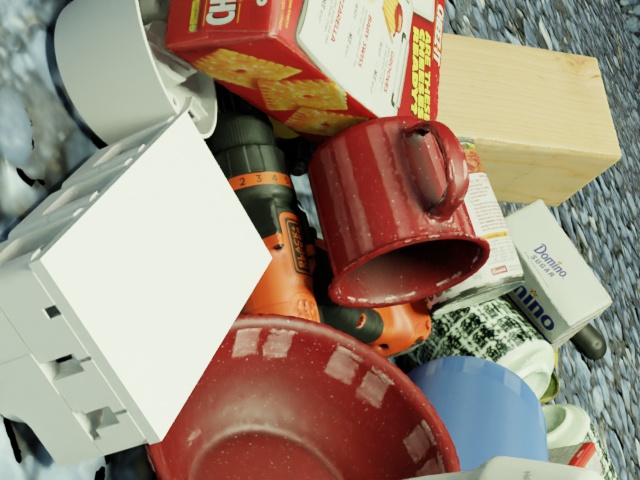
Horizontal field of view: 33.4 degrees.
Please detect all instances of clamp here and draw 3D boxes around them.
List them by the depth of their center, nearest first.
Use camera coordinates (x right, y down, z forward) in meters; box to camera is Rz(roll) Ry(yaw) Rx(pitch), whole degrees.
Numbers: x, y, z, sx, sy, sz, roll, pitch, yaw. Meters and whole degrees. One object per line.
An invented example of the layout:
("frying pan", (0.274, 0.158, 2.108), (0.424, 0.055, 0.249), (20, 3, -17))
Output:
("clamp", (0.209, 0.046, 1.025), (0.039, 0.120, 0.171), (-43, 114, -15))

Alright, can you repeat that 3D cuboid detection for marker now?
("marker", (-0.014, -0.093, 0.760), (0.020, 0.020, 0.121), (45, 35, -42))

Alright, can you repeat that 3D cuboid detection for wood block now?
("wood block", (0.105, -0.089, 0.793), (0.205, 0.090, 0.091), (4, 64, -24))

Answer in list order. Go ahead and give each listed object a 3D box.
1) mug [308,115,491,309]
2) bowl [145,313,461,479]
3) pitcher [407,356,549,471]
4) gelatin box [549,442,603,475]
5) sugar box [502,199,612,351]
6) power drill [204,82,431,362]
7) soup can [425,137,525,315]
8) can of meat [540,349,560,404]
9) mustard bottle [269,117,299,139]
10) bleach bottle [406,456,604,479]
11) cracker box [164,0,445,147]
("mug", (0.045, -0.022, 0.594), (0.093, 0.117, 0.081), (-3, 64, -26))
("bowl", (-0.014, 0.113, 0.519), (0.162, 0.055, 0.162), (16, 39, -13))
("pitcher", (0.074, 0.184, 0.630), (0.145, 0.149, 0.242), (47, 28, -12))
("gelatin box", (0.170, 0.189, 0.838), (0.073, 0.089, 0.030), (-11, 84, -64))
("sugar box", (0.152, 0.048, 0.822), (0.093, 0.048, 0.176), (58, -16, 16))
("power drill", (-0.004, 0.001, 0.672), (0.187, 0.057, 0.184), (19, 55, -56))
("soup can", (0.088, -0.008, 0.712), (0.068, 0.069, 0.102), (5, 64, -62))
("can of meat", (0.178, 0.086, 0.968), (0.102, 0.058, 0.083), (61, 25, -19))
("mustard bottle", (-0.038, -0.170, 0.723), (0.096, 0.058, 0.191), (33, 44, -52))
("bleach bottle", (0.007, 0.135, 0.367), (0.068, 0.251, 0.102), (53, 31, -31))
("cracker box", (0.004, -0.149, 0.609), (0.213, 0.072, 0.164), (26, 67, -61))
